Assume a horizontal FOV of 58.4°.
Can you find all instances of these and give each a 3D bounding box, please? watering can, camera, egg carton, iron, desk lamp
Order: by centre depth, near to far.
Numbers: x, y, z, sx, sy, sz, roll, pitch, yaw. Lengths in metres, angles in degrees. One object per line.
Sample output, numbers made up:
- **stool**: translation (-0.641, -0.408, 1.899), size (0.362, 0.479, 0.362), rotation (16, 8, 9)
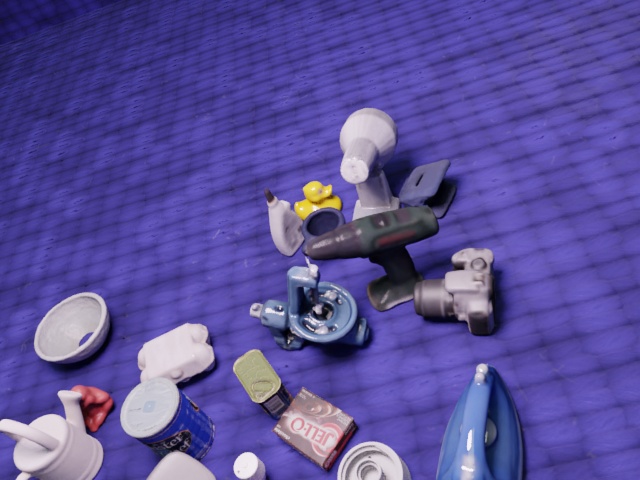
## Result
- **iron**: translation (0.226, 0.267, 0.816), size (0.118, 0.142, 0.258), rotation (1, 51, 23)
- **watering can**: translation (-0.470, 0.347, 0.989), size (0.100, 0.194, 0.173), rotation (-12, 47, 12)
- **camera**: translation (0.235, 0.083, 1.003), size (0.136, 0.101, 0.143), rotation (-3, 50, 20)
- **egg carton**: translation (-0.276, 0.229, 1.102), size (0.150, 0.070, 0.107), rotation (-26, 46, -2)
- **desk lamp**: translation (0.101, -0.130, 1.165), size (0.117, 0.214, 0.203), rotation (-3, 50, 20)

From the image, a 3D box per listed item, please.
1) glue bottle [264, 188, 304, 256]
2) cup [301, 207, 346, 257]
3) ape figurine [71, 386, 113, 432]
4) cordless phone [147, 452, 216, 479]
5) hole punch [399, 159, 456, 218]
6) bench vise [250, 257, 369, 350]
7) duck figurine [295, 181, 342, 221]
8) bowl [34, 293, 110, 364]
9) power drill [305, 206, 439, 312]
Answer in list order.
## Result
- **glue bottle**: translation (-0.080, -0.045, 1.191), size (0.037, 0.173, 0.078), rotation (19, 60, 34)
- **cup**: translation (0.011, 0.004, 1.166), size (0.091, 0.095, 0.118), rotation (19, 60, 34)
- **ape figurine**: translation (-0.439, 0.308, 1.083), size (0.078, 0.092, 0.076), rotation (-24, 46, 1)
- **cordless phone**: translation (-0.252, 0.388, 0.872), size (0.093, 0.185, 0.148), rotation (13, 57, 31)
- **hole punch**: translation (0.217, -0.110, 1.186), size (0.100, 0.091, 0.109), rotation (12, 56, 30)
- **bench vise**: translation (-0.035, 0.123, 0.993), size (0.207, 0.220, 0.121), rotation (-15, 47, 10)
- **duck figurine**: translation (-0.011, -0.091, 1.265), size (0.104, 0.086, 0.077), rotation (-14, 47, 11)
- **bowl**: translation (-0.512, 0.199, 1.219), size (0.167, 0.075, 0.167), rotation (-11, 48, 13)
- **power drill**: translation (0.107, 0.034, 1.022), size (0.229, 0.209, 0.075), rotation (-24, 46, 0)
